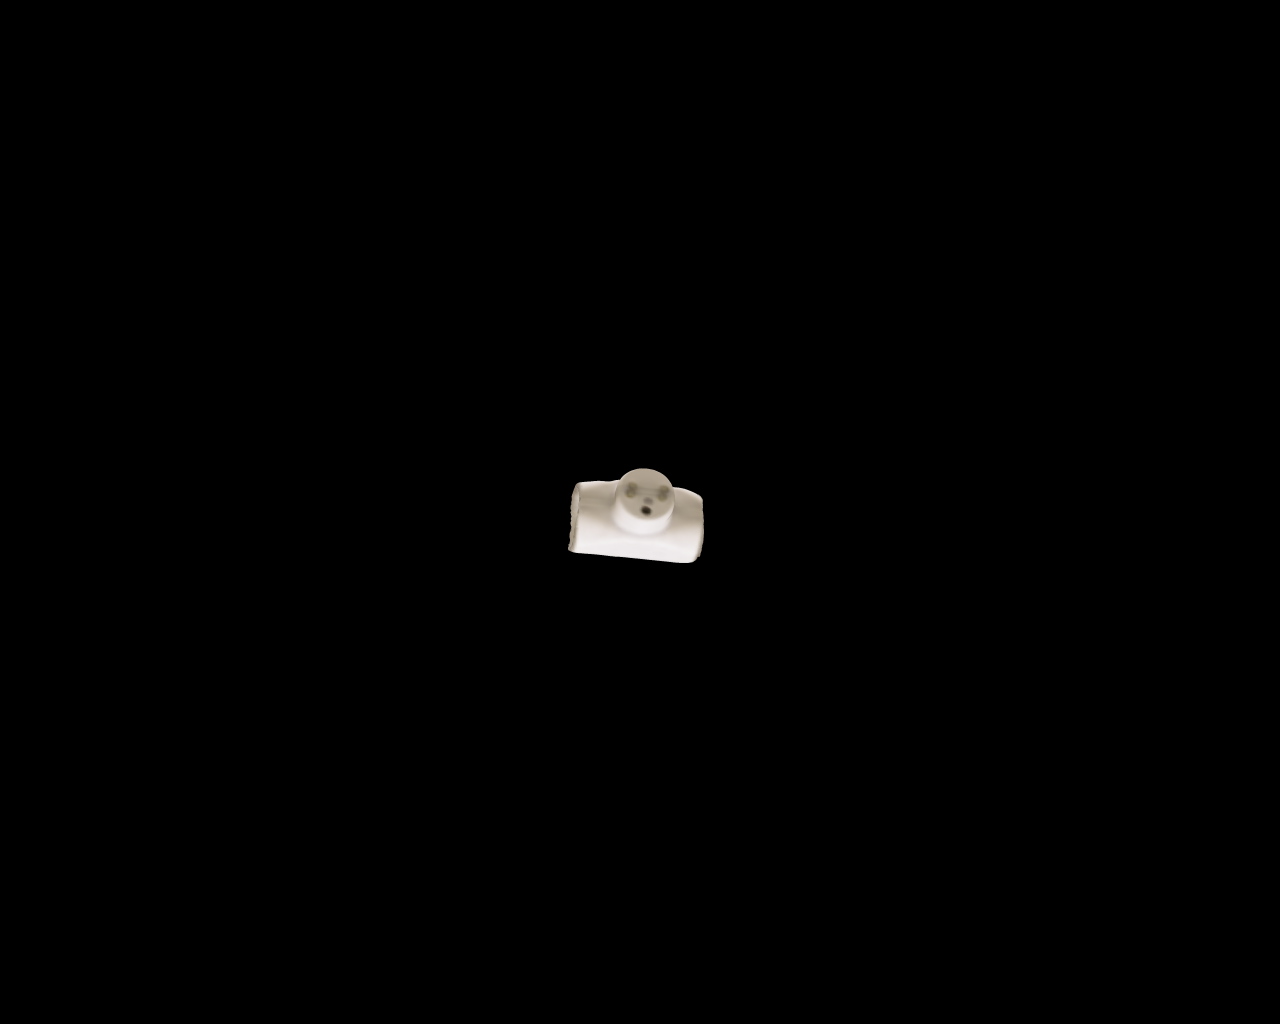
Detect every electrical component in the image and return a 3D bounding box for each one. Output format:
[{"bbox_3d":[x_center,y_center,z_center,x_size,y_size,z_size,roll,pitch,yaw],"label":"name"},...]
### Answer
[{"bbox_3d":[0.001,-0.003,0.650,0.077,0.044,0.079,6,-32,-9],"label":"electrical component"}]
